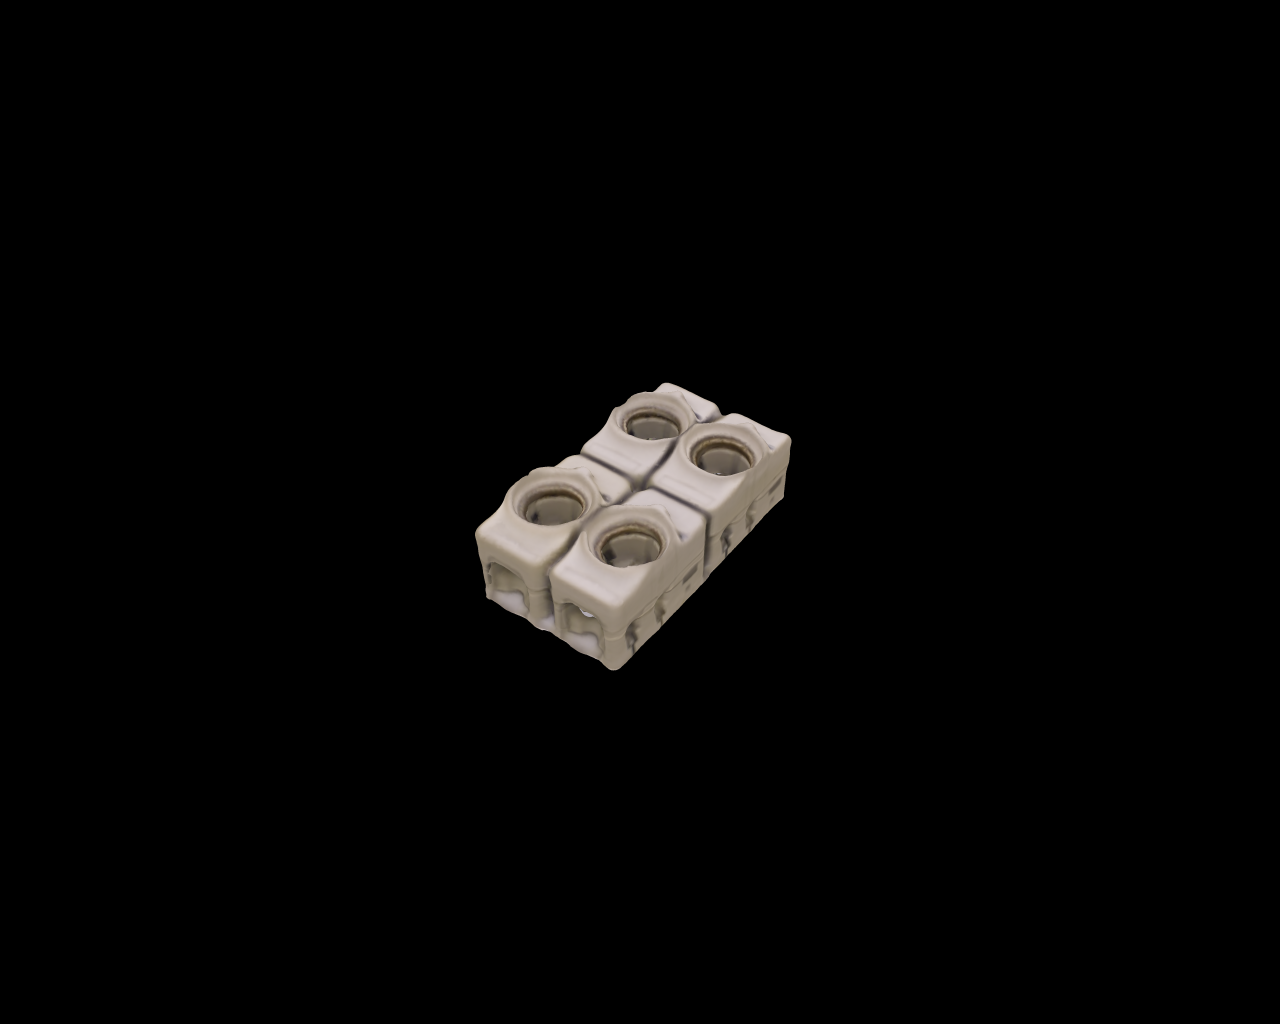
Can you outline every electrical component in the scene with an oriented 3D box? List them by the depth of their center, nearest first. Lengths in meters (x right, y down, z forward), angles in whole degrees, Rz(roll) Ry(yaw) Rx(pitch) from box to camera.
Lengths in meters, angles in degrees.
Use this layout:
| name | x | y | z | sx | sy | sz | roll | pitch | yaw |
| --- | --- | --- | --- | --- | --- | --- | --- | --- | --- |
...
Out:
| name | x | y | z | sx | sy | sz | roll | pitch | yaw |
| --- | --- | --- | --- | --- | --- | --- | --- | --- | --- |
| electrical component | 0.001 | -0.003 | 0.650 | 0.105 | 0.060 | 0.186 | 27 | 49 | 26 |
